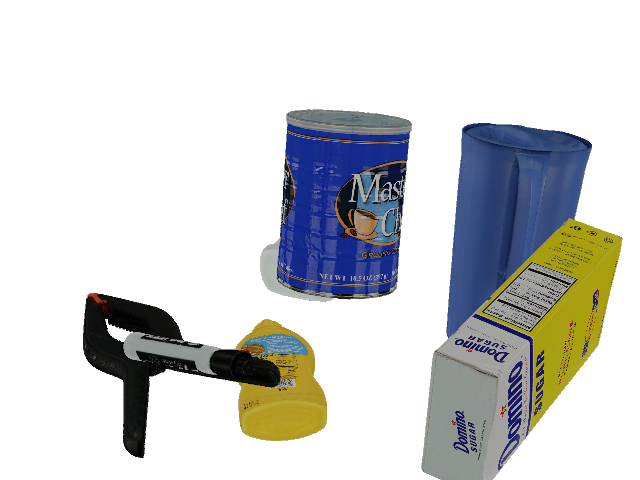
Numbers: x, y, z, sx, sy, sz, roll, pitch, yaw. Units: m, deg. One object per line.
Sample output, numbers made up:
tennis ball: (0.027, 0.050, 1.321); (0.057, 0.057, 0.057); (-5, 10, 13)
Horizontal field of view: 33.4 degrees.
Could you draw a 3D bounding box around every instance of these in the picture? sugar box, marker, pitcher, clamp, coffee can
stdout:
sugar box: (0.126, 0.066, 0.650); (0.048, 0.093, 0.175); (20, 38, 26)
marker: (-0.085, 0.073, 0.678); (0.020, 0.020, 0.121); (0, 2, -43)
pitcher: (0.200, 0.004, 1.123); (0.148, 0.243, 0.145); (-9, 22, -39)
clamp: (-0.150, 0.108, 1.007); (0.164, 0.036, 0.210); (-18, 40, -31)
coffee can: (0.019, -0.033, 0.886); (0.103, 0.140, 0.103); (4, 13, -1)

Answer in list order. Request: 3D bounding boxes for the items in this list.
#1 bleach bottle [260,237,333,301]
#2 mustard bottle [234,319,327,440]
bleach bottle: (0.023, -0.020, 1.344); (0.103, 0.068, 0.250); (10, 35, 21)
mustard bottle: (-0.053, 0.150, 1.232); (0.096, 0.058, 0.191); (-5, 30, -7)
